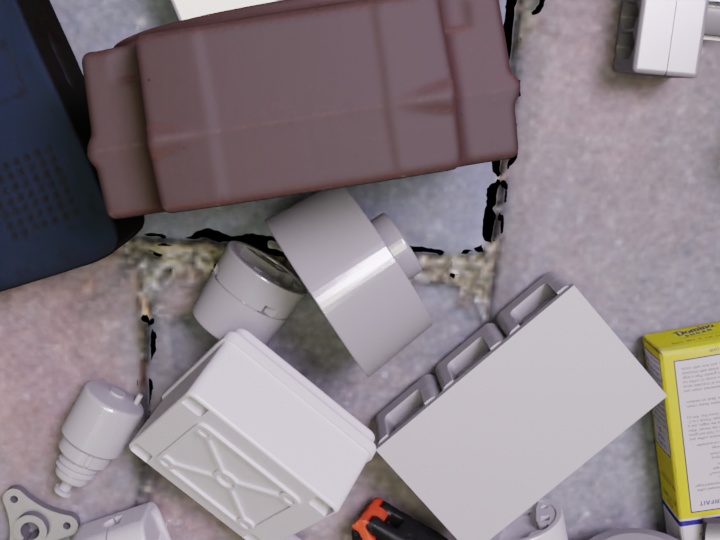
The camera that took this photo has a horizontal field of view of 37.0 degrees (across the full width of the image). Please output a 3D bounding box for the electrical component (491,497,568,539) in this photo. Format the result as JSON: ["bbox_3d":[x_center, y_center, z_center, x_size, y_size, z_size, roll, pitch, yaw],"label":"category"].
[{"bbox_3d":[0.106,0.177,0.677,0.055,0.055,0.047,-16,104,1],"label":"electrical component"}]

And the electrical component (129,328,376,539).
[{"bbox_3d":[-0.064,0.102,0.629,0.109,0.056,0.109,40,141,-8],"label":"electrical component"}]

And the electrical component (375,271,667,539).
[{"bbox_3d":[0.093,0.083,0.655,0.150,0.061,0.089,-41,99,6],"label":"electrical component"}]

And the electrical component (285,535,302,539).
[{"bbox_3d":[-0.056,0.220,0.680,0.062,0.061,0.096,36,105,-8],"label":"electrical component"}]

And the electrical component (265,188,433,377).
[{"bbox_3d":[0.000,0.000,0.617,0.060,0.108,0.108,-33,100,-2],"label":"electrical component"}]

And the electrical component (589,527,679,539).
[{"bbox_3d":[0.168,0.199,0.651,0.080,0.080,0.051,-7,119,0],"label":"electrical component"}]

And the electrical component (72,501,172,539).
[{"bbox_3d":[-0.144,0.202,0.674,0.059,0.053,0.095,-19,100,2],"label":"electrical component"}]

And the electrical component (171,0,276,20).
[{"bbox_3d":[-0.071,-0.187,0.608,0.100,0.048,0.099,-21,100,2],"label":"electrical component"}]

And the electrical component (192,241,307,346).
[{"bbox_3d":[-0.067,0.017,0.643,0.055,0.055,0.047,33,102,-7],"label":"electrical component"}]

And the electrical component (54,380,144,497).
[{"bbox_3d":[-0.165,0.105,0.663,0.040,0.040,0.078,29,99,-7],"label":"electrical component"}]

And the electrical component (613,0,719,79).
[{"bbox_3d":[0.194,-0.153,0.622,0.076,0.047,0.083,5,100,-2],"label":"electrical component"}]
